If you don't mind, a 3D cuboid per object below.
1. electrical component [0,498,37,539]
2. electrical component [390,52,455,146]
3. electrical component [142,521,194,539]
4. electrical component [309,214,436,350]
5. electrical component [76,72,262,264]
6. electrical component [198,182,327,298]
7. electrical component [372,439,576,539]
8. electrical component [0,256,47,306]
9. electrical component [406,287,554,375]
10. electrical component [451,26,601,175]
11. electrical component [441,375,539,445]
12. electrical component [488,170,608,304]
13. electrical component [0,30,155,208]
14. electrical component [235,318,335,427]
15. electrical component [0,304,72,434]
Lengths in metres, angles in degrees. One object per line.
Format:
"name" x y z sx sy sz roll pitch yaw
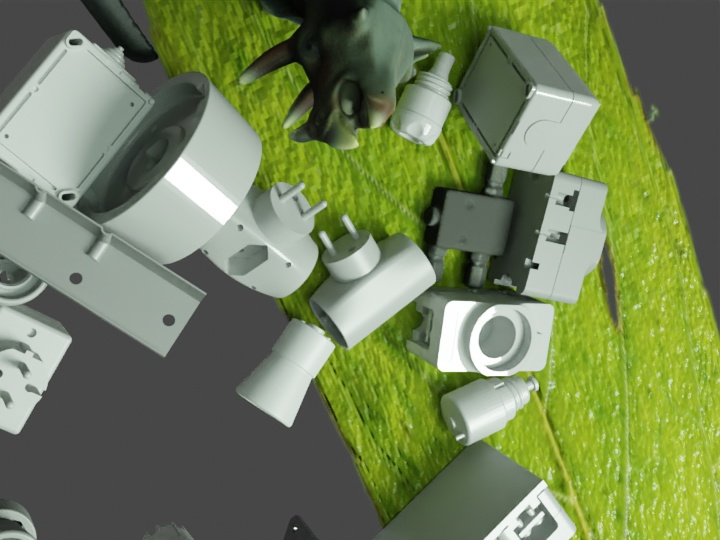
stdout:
"electrical component" -0.216 0.167 0.646 0.045 0.055 0.045 -6 104 -25
"electrical component" 0.046 -0.116 0.719 0.035 0.035 0.061 26 88 -28
"electrical component" -0.121 0.189 0.702 0.040 0.046 0.040 -6 104 -24
"electrical component" 0.000 0.000 0.718 0.077 0.043 0.079 -37 115 -14
"electrical component" -0.105 -0.054 0.623 0.060 0.108 0.108 41 83 -33
"electrical component" -0.056 -0.029 0.671 0.079 0.043 0.077 -32 123 33
"electrical component" 0.070 0.206 0.773 0.150 0.089 0.061 -42 116 -11
"electrical component" -0.202 -0.007 0.613 0.066 0.055 0.048 -8 105 -24
"electrical component" 0.087 0.043 0.763 0.089 0.056 0.050 2 101 -26
"electrical component" 0.110 -0.116 0.720 0.061 0.096 0.061 8 128 -27
"electrical component" 0.096 0.098 0.789 0.078 0.040 0.040 -22 110 -20
"electrical component" 0.138 -0.026 0.775 0.056 0.050 0.089 11 97 -27
"electrical component" -0.168 -0.089 0.611 0.062 0.061 0.096 42 74 -27
"electrical component" -0.047 0.065 0.713 0.044 0.044 0.065 39 79 -27
"electrical component" -0.201 0.058 0.616 0.047 0.077 0.065 30 88 -28
